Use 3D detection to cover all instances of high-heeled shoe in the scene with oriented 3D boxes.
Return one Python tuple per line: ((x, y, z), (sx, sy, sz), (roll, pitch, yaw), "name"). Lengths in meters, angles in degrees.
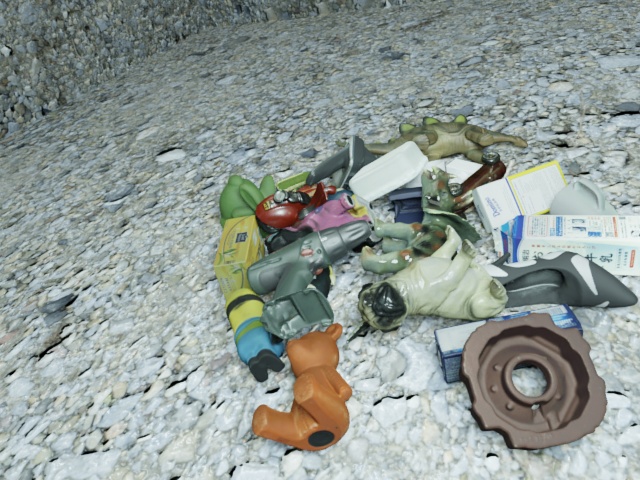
((0.342, 0.086, 0.844), (0.145, 0.086, 0.249), (-40, -142, -26), "high-heeled shoe")

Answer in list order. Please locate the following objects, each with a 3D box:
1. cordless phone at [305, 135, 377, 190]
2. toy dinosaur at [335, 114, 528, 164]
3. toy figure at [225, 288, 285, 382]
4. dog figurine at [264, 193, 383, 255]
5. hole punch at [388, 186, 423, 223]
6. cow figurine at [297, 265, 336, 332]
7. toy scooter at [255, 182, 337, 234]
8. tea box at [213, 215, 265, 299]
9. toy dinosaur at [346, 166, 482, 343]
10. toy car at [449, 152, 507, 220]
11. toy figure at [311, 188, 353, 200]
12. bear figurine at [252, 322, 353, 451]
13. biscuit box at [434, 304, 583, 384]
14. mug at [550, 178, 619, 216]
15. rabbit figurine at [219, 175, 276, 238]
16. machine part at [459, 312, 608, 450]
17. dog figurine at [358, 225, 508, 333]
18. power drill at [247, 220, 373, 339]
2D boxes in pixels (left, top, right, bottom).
((0.030, -0.149, 1.242), (0.184, 0.146, 0.089), (-33, -105, -33), "cordless phone")
((0.268, -0.238, 1.328), (0.472, 0.104, 0.199), (0, -152, 6), "toy dinosaur")
((-0.110, 0.152, 0.908), (0.082, 0.089, 0.180), (-15, -150, -9), "toy figure")
((-0.002, -0.003, 1.079), (0.219, 0.108, 0.191), (-24, 168, 23), "dog figurine")
((0.204, -0.080, 1.131), (0.142, 0.092, 0.116), (-8, -150, 16), "hole punch")
((-0.018, 0.101, 0.972), (0.098, 0.068, 0.167), (-6, -145, 3), "cow figurine")
((-0.038, -0.071, 1.120), (0.184, 0.135, 0.075), (2, -124, -34), "toy scooter")
((-0.160, 0.036, 1.091), (0.068, 0.098, 0.170), (-9, -148, 7), "tea box")
((0.179, 0.040, 0.945), (0.192, 0.131, 0.405), (-1, -138, 22), "toy dinosaur")
((0.324, -0.105, 1.115), (0.053, 0.089, 0.202), (24, -131, 41), "toy car")
((0.017, -0.079, 1.224), (0.155, 0.057, 0.064), (-5, -124, 10), "toy figure")
((-0.019, 0.195, 0.778), (0.120, 0.131, 0.196), (-38, -146, 22), "bear figurine")
((0.274, 0.151, 0.785), (0.203, 0.062, 0.059), (-12, -147, 4), "biscuit box")
((0.489, -0.054, 0.971), (0.081, 0.109, 0.107), (-21, -133, -19), "mug")
((-0.137, -0.072, 1.216), (0.121, 0.158, 0.170), (-28, -130, -36), "rabbit figurine")
((0.269, 0.181, 0.692), (0.179, 0.056, 0.179), (-4, -117, 7), "machine part")
((0.171, 0.096, 0.815), (0.190, 0.172, 0.121), (-39, -173, 6), "dog figurine")
((-0.017, 0.054, 0.872), (0.232, 0.085, 0.207), (-21, -148, 13), "power drill")
